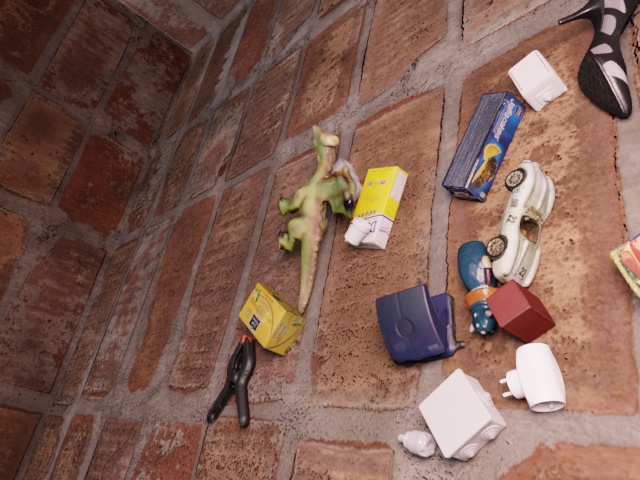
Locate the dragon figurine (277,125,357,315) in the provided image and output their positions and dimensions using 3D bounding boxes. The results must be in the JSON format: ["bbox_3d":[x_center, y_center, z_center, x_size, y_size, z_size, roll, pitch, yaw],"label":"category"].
[{"bbox_3d":[0.003,-0.057,1.138,0.239,0.122,0.417,143,127,-58],"label":"dragon figurine"}]
